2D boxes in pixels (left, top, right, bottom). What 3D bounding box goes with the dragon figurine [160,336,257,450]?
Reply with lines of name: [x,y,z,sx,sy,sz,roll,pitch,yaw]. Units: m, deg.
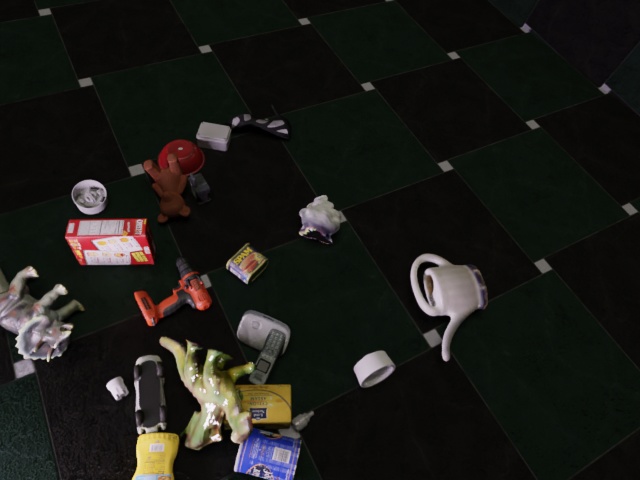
dragon figurine: [-0.298,0.386,1.274,0.410,0.121,0.246,3,70,38]

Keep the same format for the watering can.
watering can: [0.399,0.187,1.544,0.225,0.101,0.355,-5,55,-13]

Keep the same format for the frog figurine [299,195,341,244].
frog figurine: [0.005,-0.084,1.673,0.137,0.120,0.162,7,64,20]
